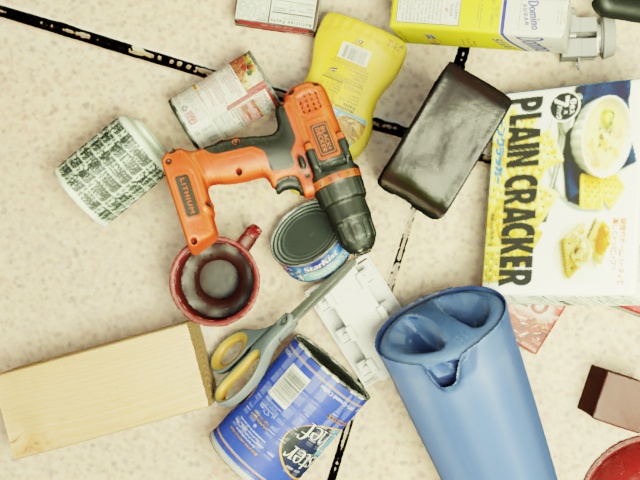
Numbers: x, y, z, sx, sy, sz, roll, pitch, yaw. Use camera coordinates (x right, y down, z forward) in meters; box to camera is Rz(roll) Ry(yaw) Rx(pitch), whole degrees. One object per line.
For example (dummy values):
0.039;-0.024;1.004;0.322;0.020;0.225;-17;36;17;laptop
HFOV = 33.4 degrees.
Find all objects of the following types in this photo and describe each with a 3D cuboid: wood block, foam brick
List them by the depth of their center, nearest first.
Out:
0.308;0.165;1.115;0.051;0.078;0.053;19;90;2;foam brick
-0.220;0.154;1.118;0.206;0.090;0.091;-16;90;1;wood block

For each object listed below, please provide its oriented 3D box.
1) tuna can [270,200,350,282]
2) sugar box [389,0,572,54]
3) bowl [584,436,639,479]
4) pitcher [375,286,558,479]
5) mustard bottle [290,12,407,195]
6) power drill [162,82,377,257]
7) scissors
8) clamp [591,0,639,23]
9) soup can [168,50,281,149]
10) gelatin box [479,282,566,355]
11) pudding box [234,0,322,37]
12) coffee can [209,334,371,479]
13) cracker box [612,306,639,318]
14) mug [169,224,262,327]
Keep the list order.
-0.007;0.001;1.119;0.086;0.086;0.033;-38;132;0;tuna can
0.167;-0.222;1.094;0.176;0.093;0.048;9;92;15;sugar box
0.358;0.290;1.124;0.162;0.055;0.162;0;89;1;bowl
0.158;0.172;1.073;0.149;0.145;0.243;-36;115;-30;pitcher
0.014;-0.137;1.131;0.096;0.058;0.191;23;90;3;mustard bottle
-0.051;-0.049;1.064;0.187;0.057;0.184;-19;79;-7;power drill
-0.047;0.085;1.110;0.016;0.096;0.201;41;86;-34;scissors
0.404;-0.253;1.129;0.210;0.036;0.164;32;73;-6;clamp
-0.100;-0.146;1.129;0.102;0.068;0.068;-31;89;1;soup can
0.210;0.069;1.141;0.089;0.030;0.073;32;90;1;gelatin box
-0.040;-0.280;1.144;0.090;0.039;0.113;9;92;1;pudding box
-0.031;0.183;1.105;0.103;0.103;0.140;41;93;1;coffee can
0.380;0.011;1.117;0.213;0.072;0.164;21;90;1;cracker box
-0.100;0.032;1.121;0.093;0.081;0.117;34;90;1;mug
